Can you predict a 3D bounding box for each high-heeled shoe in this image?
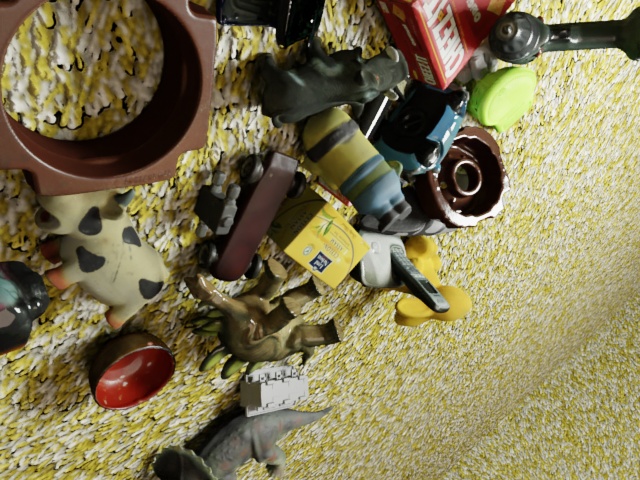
[{"bbox_3d":[0.167,-0.036,0.997,0.249,0.086,0.145,-10,162,-18],"label":"high-heeled shoe"}]

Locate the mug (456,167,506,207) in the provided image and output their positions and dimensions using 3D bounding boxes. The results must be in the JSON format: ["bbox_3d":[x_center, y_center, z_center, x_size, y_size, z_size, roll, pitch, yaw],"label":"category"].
[{"bbox_3d":[0.299,-0.101,1.021,0.081,0.110,0.107,-41,129,-1],"label":"mug"}]

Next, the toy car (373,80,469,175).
[{"bbox_3d":[0.160,-0.165,0.827,0.161,0.109,0.102,-56,150,-4],"label":"toy car"}]

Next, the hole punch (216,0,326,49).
[{"bbox_3d":[-0.044,-0.270,0.554,0.116,0.092,0.142,-48,153,-54],"label":"hole punch"}]

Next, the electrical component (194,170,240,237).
[{"bbox_3d":[-0.131,-0.037,0.676,0.021,0.063,0.094,0,123,-46],"label":"electrical component"}]

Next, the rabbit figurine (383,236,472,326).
[{"bbox_3d":[0.204,0.093,1.030,0.162,0.173,0.121,-40,154,-17],"label":"rabbit figurine"}]

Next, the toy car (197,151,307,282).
[{"bbox_3d":[-0.094,-0.031,0.728,0.089,0.053,0.202,16,112,-33],"label":"toy car"}]

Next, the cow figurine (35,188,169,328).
[{"bbox_3d":[-0.235,0.002,0.591,0.127,0.086,0.194,-35,139,-7],"label":"cow figurine"}]

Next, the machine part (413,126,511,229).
[{"bbox_3d":[0.242,-0.105,0.922,0.179,0.056,0.179,2,85,-23],"label":"machine part"}]

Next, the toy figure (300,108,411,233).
[{"bbox_3d":[0.051,-0.098,0.718,0.082,0.180,0.089,-33,168,-37],"label":"toy figure"}]

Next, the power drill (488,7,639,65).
[{"bbox_3d":[0.332,-0.269,0.714,0.232,0.207,0.085,-41,125,-70],"label":"power drill"}]

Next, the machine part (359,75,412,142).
[{"bbox_3d":[0.087,-0.192,0.771,0.084,0.039,0.139,25,91,-61],"label":"machine part"}]

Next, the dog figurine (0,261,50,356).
[{"bbox_3d":[-0.332,0.050,0.427,0.191,0.219,0.108,-22,132,-32],"label":"dog figurine"}]

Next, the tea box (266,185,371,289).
[{"bbox_3d":[-0.002,-0.003,0.833,0.098,0.068,0.169,-49,144,1],"label":"tea box"}]

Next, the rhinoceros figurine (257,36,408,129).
[{"bbox_3d":[0.016,-0.192,0.646,0.190,0.112,0.073,-21,134,-20],"label":"rhinoceros figurine"}]

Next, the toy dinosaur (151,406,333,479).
[{"bbox_3d":[-0.146,0.381,1.001,0.405,0.131,0.192,-35,142,-27],"label":"toy dinosaur"}]

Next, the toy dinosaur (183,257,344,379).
[{"bbox_3d":[-0.074,0.138,0.821,0.199,0.105,0.470,-26,150,13],"label":"toy dinosaur"}]

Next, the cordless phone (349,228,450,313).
[{"bbox_3d":[0.131,0.065,0.929,0.146,0.184,0.088,9,120,-48],"label":"cordless phone"}]

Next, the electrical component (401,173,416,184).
[{"bbox_3d":[0.108,-0.095,0.878,0.102,0.045,0.078,-12,129,-38],"label":"electrical component"}]

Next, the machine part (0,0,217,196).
[{"bbox_3d":[-0.203,-0.150,0.486,0.201,0.087,0.200,-16,133,-38],"label":"machine part"}]
